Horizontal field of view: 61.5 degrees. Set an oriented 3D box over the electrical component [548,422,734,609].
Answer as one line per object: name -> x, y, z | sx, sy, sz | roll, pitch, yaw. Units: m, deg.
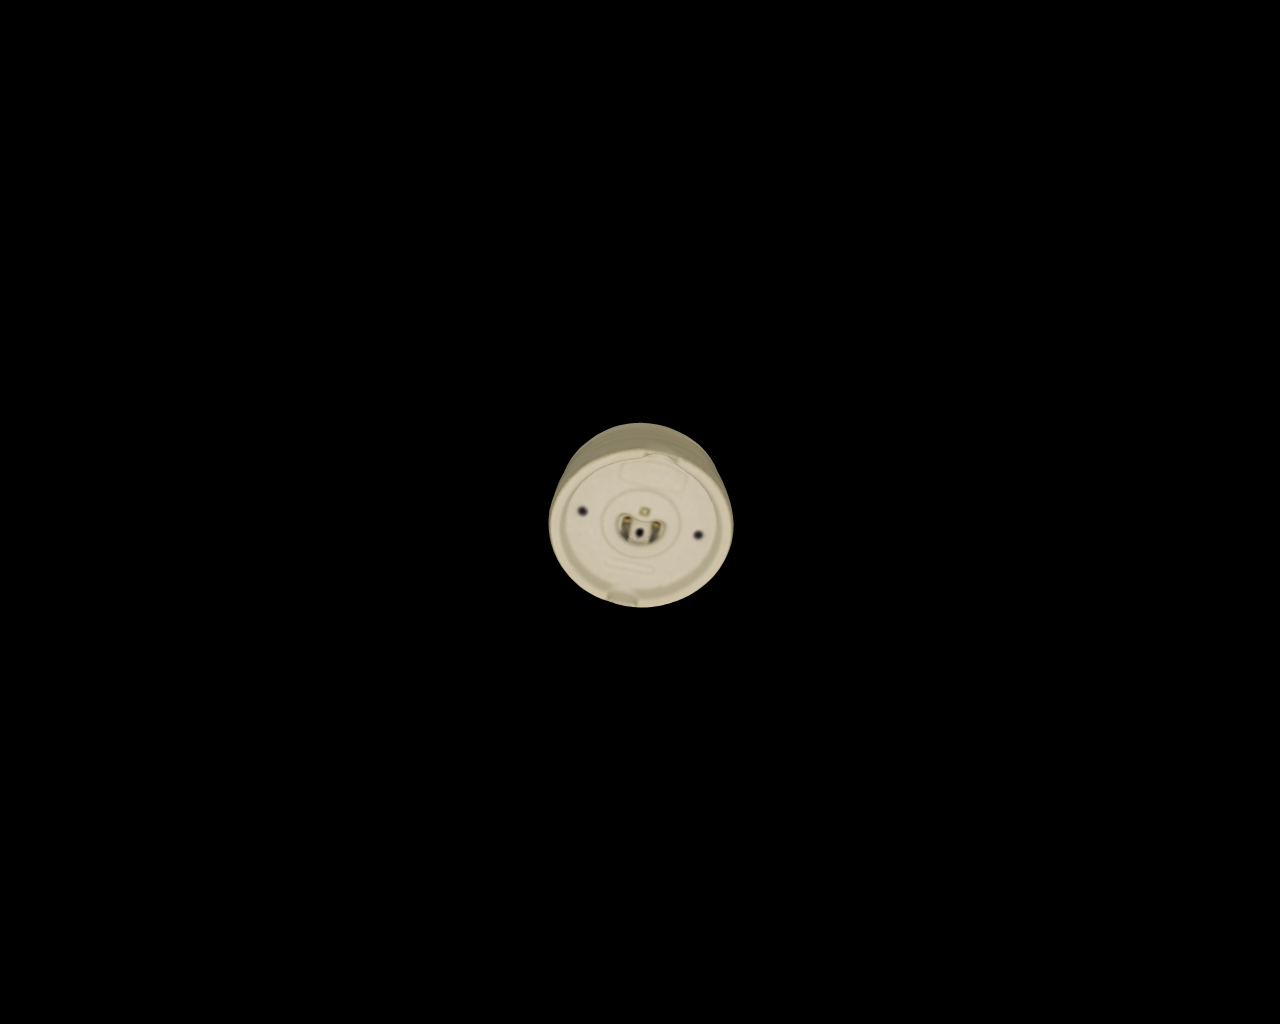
electrical component -> 0.001, -0.003, 0.650 | 0.108, 0.108, 0.060 | 0, 29, 0
